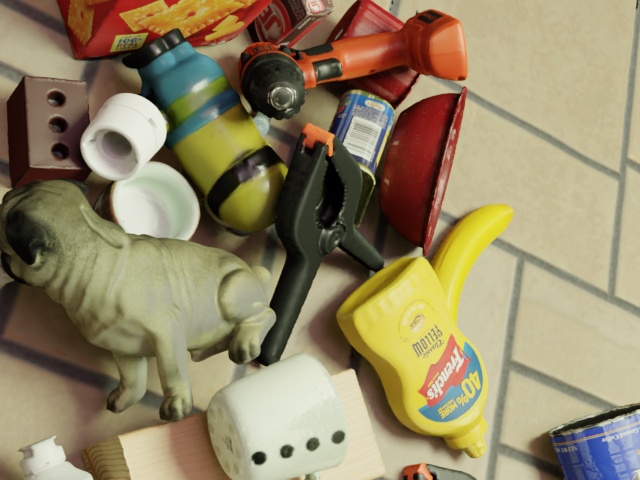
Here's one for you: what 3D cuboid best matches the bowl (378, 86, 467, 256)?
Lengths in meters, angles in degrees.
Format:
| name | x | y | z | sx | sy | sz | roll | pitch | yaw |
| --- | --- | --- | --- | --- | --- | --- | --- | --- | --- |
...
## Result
| name | x | y | z | sx | sy | sz | roll | pitch | yaw |
| --- | --- | --- | --- | --- | --- | --- | --- | --- | --- |
| bowl | 0.092 | -0.069 | 0.991 | 0.055 | 0.162 | 0.162 | 14 | 63 | 8 |

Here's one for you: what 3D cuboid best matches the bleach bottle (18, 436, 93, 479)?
| name | x | y | z | sx | sy | sz | roll | pitch | yaw |
| --- | --- | --- | --- | --- | --- | --- | --- | --- | --- |
| bleach bottle | -0.151 | 0.258 | 0.737 | 0.067 | 0.103 | 0.251 | -17 | 85 | -43 |

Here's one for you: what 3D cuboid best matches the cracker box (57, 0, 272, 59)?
| name | x | y | z | sx | sy | sz | roll | pitch | yaw |
| --- | --- | --- | --- | --- | --- | --- | --- | --- | --- |
| cracker box | -0.099 | -0.227 | 0.865 | 0.163 | 0.214 | 0.072 | -14 | 81 | -34 |

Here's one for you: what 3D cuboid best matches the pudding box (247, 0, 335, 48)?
| name | x | y | z | sx | sy | sz | roll | pitch | yaw |
| --- | --- | --- | --- | --- | --- | --- | --- | --- | --- |
| pudding box | -0.043 | -0.237 | 0.980 | 0.039 | 0.090 | 0.113 | -18 | 83 | -37 |

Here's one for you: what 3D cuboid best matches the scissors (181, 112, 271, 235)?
| name | x | y | z | sx | sy | sz | roll | pitch | yaw |
| --- | --- | --- | --- | --- | --- | --- | --- | --- | --- |
| scissors | -0.049 | -0.083 | 0.969 | 0.096 | 0.016 | 0.201 | 51 | 56 | -9 |

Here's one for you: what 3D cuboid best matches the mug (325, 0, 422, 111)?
| name | x | y | z | sx | sy | sz | roll | pitch | yaw |
| --- | --- | --- | --- | --- | --- | --- | --- | --- | --- |
| mug | 0.052 | -0.183 | 1.029 | 0.081 | 0.093 | 0.117 | 32 | 29 | -14 |

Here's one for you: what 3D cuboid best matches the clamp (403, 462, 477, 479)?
| name | x | y | z | sx | sy | sz | roll | pitch | yaw |
| --- | --- | --- | --- | --- | --- | --- | --- | --- | --- |
| clamp | 0.133 | 0.273 | 0.948 | 0.171 | 0.039 | 0.120 | 40 | 52 | -7 |

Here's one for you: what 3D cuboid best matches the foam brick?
| name | x | y | z | sx | sy | sz | roll | pitch | yaw |
| --- | --- | --- | --- | --- | --- | --- | --- | --- | --- |
| foam brick | -0.215 | -0.083 | 0.844 | 0.052 | 0.051 | 0.078 | 1 | 74 | -32 |

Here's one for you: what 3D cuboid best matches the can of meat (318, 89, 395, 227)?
| name | x | y | z | sx | sy | sz | roll | pitch | yaw |
| --- | --- | --- | --- | --- | --- | --- | --- | --- | --- |
| can of meat | 0.027 | -0.072 | 0.960 | 0.057 | 0.102 | 0.084 | 20 | 59 | 2 |

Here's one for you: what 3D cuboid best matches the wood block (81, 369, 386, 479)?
| name | x | y | z | sx | sy | sz | roll | pitch | yaw |
| --- | --- | --- | --- | --- | --- | --- | --- | --- | --- |
| wood block | -0.065 | 0.173 | 0.828 | 0.205 | 0.090 | 0.091 | -12 | 80 | -33 |

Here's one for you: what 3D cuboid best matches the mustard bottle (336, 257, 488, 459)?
| name | x | y | z | sx | sy | sz | roll | pitch | yaw |
| --- | --- | --- | --- | --- | --- | --- | --- | --- | --- |
| mustard bottle | 0.098 | 0.117 | 0.955 | 0.096 | 0.058 | 0.191 | -39 | 107 | -27 |

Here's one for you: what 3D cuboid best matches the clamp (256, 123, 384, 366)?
| name | x | y | z | sx | sy | sz | roll | pitch | yaw |
| --- | --- | --- | --- | --- | --- | --- | --- | --- | --- |
| clamp | -0.006 | 0.001 | 0.885 | 0.036 | 0.210 | 0.164 | 27 | 55 | 29 |

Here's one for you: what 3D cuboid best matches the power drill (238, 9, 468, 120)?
| name | x | y | z | sx | sy | sz | roll | pitch | yaw |
| --- | --- | --- | --- | --- | --- | --- | --- | --- | --- |
| power drill | 0.024 | -0.148 | 0.896 | 0.187 | 0.184 | 0.057 | -10 | 110 | -5 |

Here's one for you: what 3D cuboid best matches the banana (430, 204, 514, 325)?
| name | x | y | z | sx | sy | sz | roll | pitch | yaw |
| --- | --- | --- | --- | --- | --- | --- | --- | --- | --- |
| banana | 0.137 | 0.029 | 1.036 | 0.069 | 0.037 | 0.197 | 47 | 55 | -35 |

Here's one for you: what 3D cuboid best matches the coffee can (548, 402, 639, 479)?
| name | x | y | z | sx | sy | sz | roll | pitch | yaw |
| --- | --- | --- | --- | --- | --- | --- | --- | --- | --- |
| coffee can | 0.289 | 0.236 | 1.017 | 0.102 | 0.103 | 0.140 | -12 | 81 | -34 |
